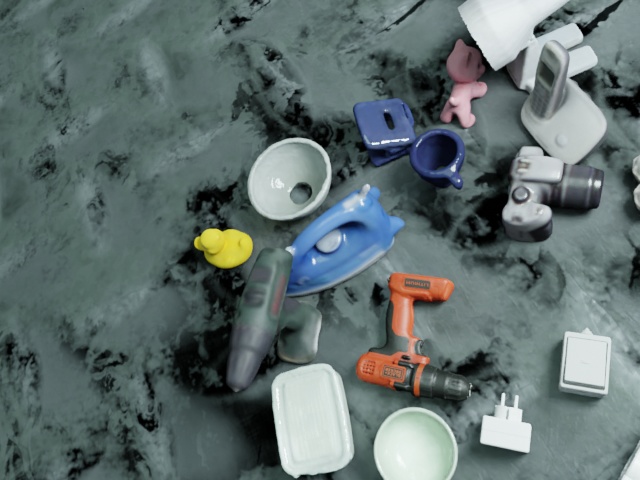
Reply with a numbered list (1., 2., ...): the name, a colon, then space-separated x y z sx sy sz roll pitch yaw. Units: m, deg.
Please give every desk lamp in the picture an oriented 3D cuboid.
1. desk lamp: 0.343 -0.345 0.944 0.203 0.214 0.118 -23 64 11

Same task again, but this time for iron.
1. iron: 0.009 0.003 0.978 0.258 0.142 0.118 -37 62 4

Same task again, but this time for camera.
1. camera: 0.365 -0.075 0.896 0.136 0.101 0.143 9 74 24

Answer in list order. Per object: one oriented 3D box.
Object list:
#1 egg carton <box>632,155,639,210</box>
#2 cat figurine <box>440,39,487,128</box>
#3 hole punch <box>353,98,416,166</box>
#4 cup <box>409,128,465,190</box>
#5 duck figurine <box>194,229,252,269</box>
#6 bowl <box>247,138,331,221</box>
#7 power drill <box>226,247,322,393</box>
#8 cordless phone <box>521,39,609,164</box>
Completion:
1. egg carton: 0.547 -0.087 0.850 0.150 0.070 0.107 0 70 21
2. cat figurine: 0.250 -0.282 1.009 0.067 0.118 0.128 15 76 25
3. hole punch: 0.121 -0.208 1.045 0.101 0.091 0.108 -21 64 12
4. cup: 0.212 -0.120 0.975 0.091 0.095 0.117 -33 62 6
5. duck figurine: -0.186 0.007 1.082 0.104 0.086 0.077 -5 69 19
6. bowl: -0.047 -0.103 1.078 0.167 0.075 0.167 -7 68 18
7. power drill: -0.070 0.137 0.918 0.075 0.209 0.230 0 70 21
8. cordless phone: 0.382 -0.214 0.895 0.094 0.185 0.147 -35 62 5
